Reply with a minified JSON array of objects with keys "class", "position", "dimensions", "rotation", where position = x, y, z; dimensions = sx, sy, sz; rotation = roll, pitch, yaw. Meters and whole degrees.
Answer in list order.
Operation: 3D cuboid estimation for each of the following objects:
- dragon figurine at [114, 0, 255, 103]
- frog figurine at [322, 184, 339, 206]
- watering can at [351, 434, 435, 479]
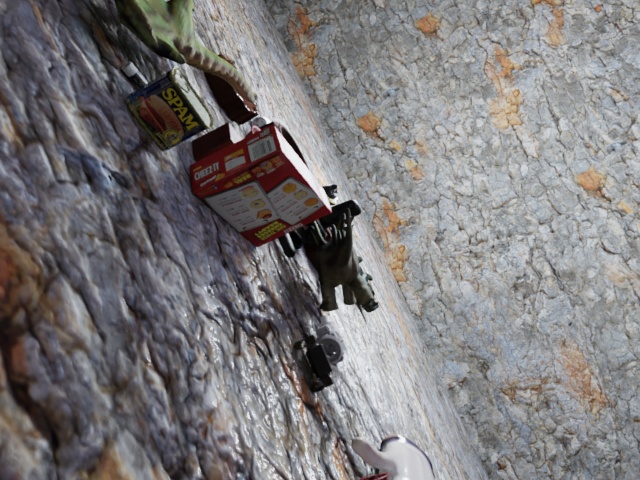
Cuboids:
[{"class":"dragon figurine","position":[-0.245,-0.324,0.799],"dimensions":[0.405,0.121,0.248],"rotation":[38,22,-27]},{"class":"frog figurine","position":[0.005,-0.080,1.582],"dimensions":[0.140,0.123,0.156],"rotation":[-116,-151,-54]},{"class":"watering can","position":[0.151,0.451,0.963],"dimensions":[0.345,0.103,0.227],"rotation":[62,11,-11]}]
